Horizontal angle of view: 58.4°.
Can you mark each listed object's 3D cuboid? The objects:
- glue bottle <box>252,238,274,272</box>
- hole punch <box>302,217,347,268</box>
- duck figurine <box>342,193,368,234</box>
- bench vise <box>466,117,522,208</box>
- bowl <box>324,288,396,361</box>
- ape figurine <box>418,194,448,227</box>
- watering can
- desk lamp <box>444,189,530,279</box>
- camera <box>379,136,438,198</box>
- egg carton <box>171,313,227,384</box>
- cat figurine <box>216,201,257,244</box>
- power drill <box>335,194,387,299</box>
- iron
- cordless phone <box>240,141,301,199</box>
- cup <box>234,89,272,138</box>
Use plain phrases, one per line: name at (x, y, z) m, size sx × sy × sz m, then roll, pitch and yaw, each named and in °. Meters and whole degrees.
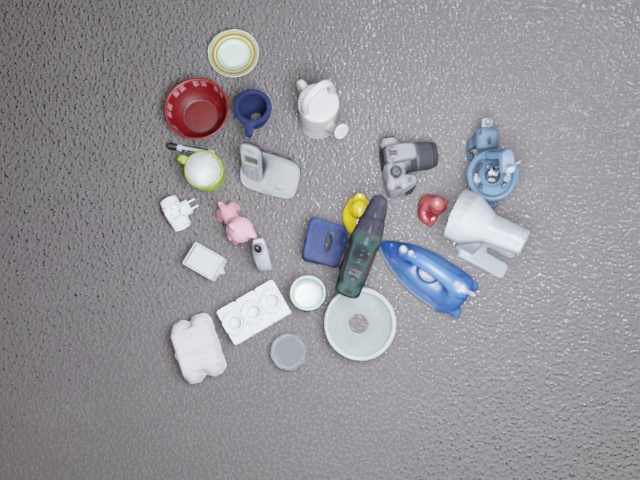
glue bottle at (-0.136, 0.028, 1.315) m, size 0.037 × 0.173 × 0.078 m, roll -12°, pitch 81°, yaw -2°
hole punch at (0.013, 0.005, 1.362) m, size 0.101 × 0.091 × 0.109 m, roll 11°, pitch 81°, yaw 2°
duck figurine at (0.094, -0.063, 1.376) m, size 0.077 × 0.086 × 0.104 m, roll 3°, pitch 80°, yaw 0°
bench vise at (0.392, -0.189, 1.332) m, size 0.121 × 0.220 × 0.207 m, roll -20°, pitch 81°, yaw -3°
bowl at (0.092, 0.196, 1.339) m, size 0.167 × 0.075 × 0.167 m, roll 0°, pitch 81°, yaw 0°
ape figurine at (0.274, -0.079, 1.378) m, size 0.078 × 0.092 × 0.076 m, roll -19°, pitch 81°, yaw -3°
watering can at (0.003, -0.316, 1.363) m, size 0.173 × 0.194 × 0.101 m, roll 31°, pitch 82°, yaw 5°
desk lamp at (0.376, -0.014, 1.306) m, size 0.203 × 0.213 × 0.118 m, roll 28°, pitch 81°, yaw 4°
camera at (0.219, -0.186, 1.391) m, size 0.137 × 0.101 × 0.143 m, roll -8°, pitch 81°, yaw -2°
egg carton at (-0.283, 0.252, 1.329) m, size 0.107 × 0.069 × 0.150 m, roll -21°, pitch 81°, yaw -4°
cat figurine at (-0.201, -0.040, 1.353) m, size 0.067 × 0.118 × 0.128 m, roll -35°, pitch 82°, yaw -6°
power drill at (0.093, 0.023, 1.300) m, size 0.075 × 0.208 × 0.230 m, roll 18°, pitch 81°, yaw 3°
iron at (0.246, 0.069, 1.328) m, size 0.258 × 0.141 × 0.119 m, roll 34°, pitch 82°, yaw 5°
cordless phone at (-0.120, -0.170, 1.342) m, size 0.147 × 0.185 × 0.094 m, roll 14°, pitch 81°, yaw 2°
cup at (-0.163, -0.299, 1.409) m, size 0.091 × 0.095 × 0.118 m, roll 6°, pitch 80°, yaw 1°
